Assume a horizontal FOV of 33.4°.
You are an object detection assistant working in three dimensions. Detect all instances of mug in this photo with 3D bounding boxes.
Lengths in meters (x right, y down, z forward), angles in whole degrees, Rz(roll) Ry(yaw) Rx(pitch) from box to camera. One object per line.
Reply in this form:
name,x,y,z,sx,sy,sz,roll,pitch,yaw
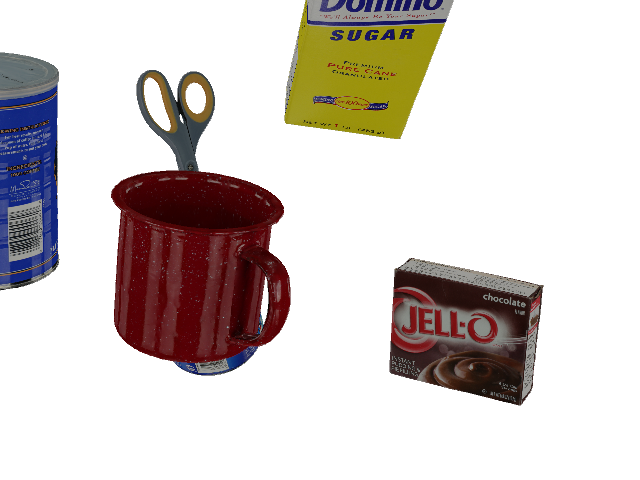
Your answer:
mug,-0.062,0.018,0.583,0.117,0.081,0.093,23,26,33

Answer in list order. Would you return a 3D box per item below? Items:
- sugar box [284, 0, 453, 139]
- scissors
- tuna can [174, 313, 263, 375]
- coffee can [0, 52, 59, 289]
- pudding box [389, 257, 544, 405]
sugar box,0.032,-0.142,0.741,0.093,0.048,0.176,6,-29,-6
scissors,-0.127,-0.091,1.123,0.096,0.202,0.016,-33,14,-33
tuna can,-0.090,0.068,0.874,0.086,0.086,0.034,0,-40,8
coffee can,-0.232,-0.050,0.733,0.103,0.140,0.103,5,22,-2
pudding box,0.111,0.069,0.827,0.114,0.090,0.039,10,22,24
